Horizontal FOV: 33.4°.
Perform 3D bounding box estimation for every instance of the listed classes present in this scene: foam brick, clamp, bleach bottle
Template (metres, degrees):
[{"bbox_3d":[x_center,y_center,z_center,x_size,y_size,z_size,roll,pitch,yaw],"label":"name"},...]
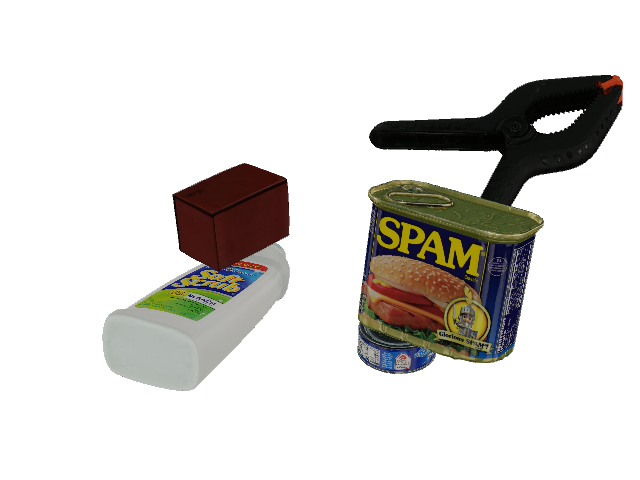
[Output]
[{"bbox_3d":[-0.070,-0.020,0.845,0.078,0.051,0.053,-28,37,-35],"label":"foam brick"},{"bbox_3d":[0.163,-0.073,0.882,0.210,0.164,0.036,-21,-38,-2],"label":"clamp"},{"bbox_3d":[-0.104,0.057,1.049,0.103,0.068,0.250,12,25,18],"label":"bleach bottle"}]

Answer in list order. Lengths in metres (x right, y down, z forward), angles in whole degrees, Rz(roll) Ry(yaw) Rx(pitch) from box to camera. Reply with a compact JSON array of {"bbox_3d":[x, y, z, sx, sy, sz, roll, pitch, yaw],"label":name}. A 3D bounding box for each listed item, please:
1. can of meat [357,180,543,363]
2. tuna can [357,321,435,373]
[{"bbox_3d":[0.074,0.018,0.638,0.102,0.084,0.057,18,23,30],"label":"can of meat"},{"bbox_3d":[0.083,0.106,1.156,0.086,0.034,0.086,0,29,0],"label":"tuna can"}]
